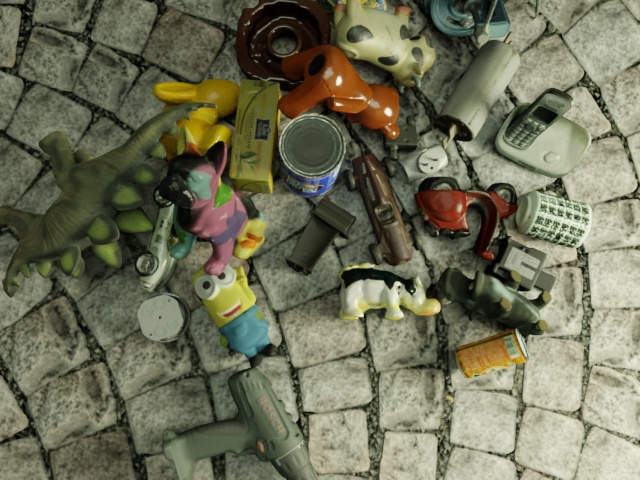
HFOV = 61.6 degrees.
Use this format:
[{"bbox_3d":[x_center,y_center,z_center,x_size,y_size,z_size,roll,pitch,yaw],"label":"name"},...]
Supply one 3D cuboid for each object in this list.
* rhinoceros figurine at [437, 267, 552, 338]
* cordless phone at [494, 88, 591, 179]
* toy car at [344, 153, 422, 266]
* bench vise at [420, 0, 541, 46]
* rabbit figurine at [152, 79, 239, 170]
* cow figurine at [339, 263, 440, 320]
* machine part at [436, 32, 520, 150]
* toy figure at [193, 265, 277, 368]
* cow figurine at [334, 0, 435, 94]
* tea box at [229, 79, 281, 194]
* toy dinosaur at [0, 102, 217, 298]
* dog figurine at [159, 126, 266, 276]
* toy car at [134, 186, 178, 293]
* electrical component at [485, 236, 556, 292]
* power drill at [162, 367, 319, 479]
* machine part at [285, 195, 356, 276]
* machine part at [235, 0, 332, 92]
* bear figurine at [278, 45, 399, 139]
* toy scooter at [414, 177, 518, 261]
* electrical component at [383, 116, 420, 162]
[{"bbox_3d":[0.287,0.097,0.886,0.190,0.112,0.073,25,65,-11],"label":"rhinoceros figurine"},{"bbox_3d":[0.390,-0.185,0.887,0.147,0.184,0.088,27,78,1],"label":"cordless phone"},{"bbox_3d":[0.107,-0.054,0.923,0.089,0.053,0.202,-18,85,-2],"label":"toy car"},{"bbox_3d":[0.288,-0.406,0.922,0.224,0.128,0.241,1,47,5],"label":"bench vise"},{"bbox_3d":[-0.203,-0.205,0.914,0.162,0.121,0.173,23,68,10],"label":"rabbit figurine"},{"bbox_3d":[0.115,0.086,0.898,0.167,0.068,0.098,-1,76,-4],"label":"cow figurine"},{"bbox_3d":[0.279,-0.261,0.946,0.079,0.079,0.243,31,82,2],"label":"machine part"},{"bbox_3d":[-0.143,0.118,0.874,0.082,0.089,0.180,-36,95,-35],"label":"toy figure"},{"bbox_3d":[0.115,-0.329,0.918,0.195,0.086,0.127,6,90,-27],"label":"cow figurine"},{"bbox_3d":[-0.106,-0.171,0.905,0.068,0.098,0.169,5,83,-1],"label":"tea box"},{"bbox_3d":[-0.352,-0.068,0.838,0.199,0.105,0.471,44,102,12],"label":"toy dinosaur"},{"bbox_3d":[-0.157,-0.066,0.806,0.109,0.219,0.191,27,40,25],"label":"dog figurine"},{"bbox_3d":[-0.255,-0.012,0.888,0.056,0.073,0.201,12,82,0],"label":"toy car"},{"bbox_3d":[0.353,0.052,0.921,0.119,0.047,0.075,31,83,3],"label":"electrical component"},{"bbox_3d":[-0.130,0.334,0.845,0.207,0.086,0.232,-22,82,-2],"label":"power drill"},{"bbox_3d":[-0.002,-0.003,0.918,0.084,0.039,0.139,38,81,-3],"label":"machine part"},{"bbox_3d":[-0.064,-0.345,0.952,0.179,0.056,0.179,0,83,-2],"label":"machine part"},{"bbox_3d":[0.042,-0.237,0.898,0.132,0.195,0.120,-15,65,37],"label":"bear figurine"},{"bbox_3d":[0.249,-0.035,0.917,0.184,0.075,0.135,5,83,-7],"label":"toy scooter"},{"bbox_3d":[0.144,-0.180,0.947,0.063,0.021,0.094,2,65,-3],"label":"electrical component"}]
